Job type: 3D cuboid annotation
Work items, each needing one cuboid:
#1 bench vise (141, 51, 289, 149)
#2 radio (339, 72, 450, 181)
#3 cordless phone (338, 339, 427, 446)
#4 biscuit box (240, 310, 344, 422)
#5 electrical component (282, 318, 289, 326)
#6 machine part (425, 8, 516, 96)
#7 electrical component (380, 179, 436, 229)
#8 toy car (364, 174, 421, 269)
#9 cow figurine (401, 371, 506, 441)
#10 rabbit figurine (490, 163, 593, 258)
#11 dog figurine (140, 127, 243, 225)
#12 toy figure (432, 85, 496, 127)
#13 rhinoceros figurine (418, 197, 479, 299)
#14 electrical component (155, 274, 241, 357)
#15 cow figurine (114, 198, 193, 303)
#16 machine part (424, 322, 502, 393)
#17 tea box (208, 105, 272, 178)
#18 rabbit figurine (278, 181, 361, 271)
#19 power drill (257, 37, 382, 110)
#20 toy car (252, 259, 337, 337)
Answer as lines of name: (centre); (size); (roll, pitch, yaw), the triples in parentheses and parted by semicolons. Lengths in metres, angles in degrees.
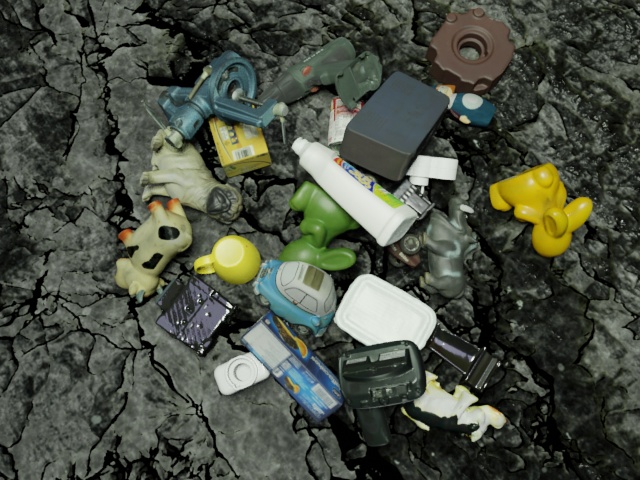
bench vise: (-0.171, -0.243, 0.968); (0.241, 0.128, 0.223); (22, 58, 26)
radio: (0.145, -0.217, 1.010); (0.131, 0.073, 0.229); (29, 53, 11)
cordless phone: (0.115, 0.268, 0.909); (0.147, 0.089, 0.184); (-13, 105, 12)
biscuit box: (-0.043, 0.218, 0.937); (0.059, 0.063, 0.202); (-43, 91, 18)
electrical component: (-0.064, 0.125, 0.993); (0.078, 0.045, 0.102); (-2, 76, 2)
machine part: (0.310, -0.387, 1.107); (0.179, 0.056, 0.179); (0, 78, 1)
electrical component: (0.157, -0.080, 1.026); (0.119, 0.074, 0.048); (42, 82, 13)
toy car: (0.116, -0.031, 1.003); (0.053, 0.089, 0.202); (-28, 77, -21)
cow figurine: (0.230, 0.300, 0.931); (0.167, 0.068, 0.098); (27, 84, 11)
rabbit figurine: (0.419, -0.051, 0.986); (0.122, 0.162, 0.173); (-19, 94, -16)
dog figurine: (-0.234, -0.129, 1.044); (0.191, 0.121, 0.172); (13, 79, -10)
toy figure: (0.274, -0.276, 1.081); (0.155, 0.057, 0.064); (24, 40, 8)
rhinoceros figurine: (0.240, 0.013, 1.000); (0.112, 0.073, 0.190); (7, 77, 4)
electrical component: (-0.233, 0.133, 0.990); (0.134, 0.058, 0.115); (33, 77, 8)
cow figurine: (-0.306, 0.027, 0.981); (0.195, 0.085, 0.127); (-38, 78, 24)
machine part: (0.251, 0.209, 0.970); (0.139, 0.039, 0.084); (37, 85, 8)
tea box: (-0.167, -0.222, 1.069); (0.098, 0.068, 0.169); (-16, 75, -3)
rabbit figurine: (-0.002, -0.003, 1.006); (0.159, 0.121, 0.170); (31, 97, 2)
power drill: (0.006, -0.306, 1.042); (0.232, 0.207, 0.085); (-41, 122, -16)
toy car: (-0.029, 0.086, 0.933); (0.161, 0.103, 0.109); (36, 46, -14)
